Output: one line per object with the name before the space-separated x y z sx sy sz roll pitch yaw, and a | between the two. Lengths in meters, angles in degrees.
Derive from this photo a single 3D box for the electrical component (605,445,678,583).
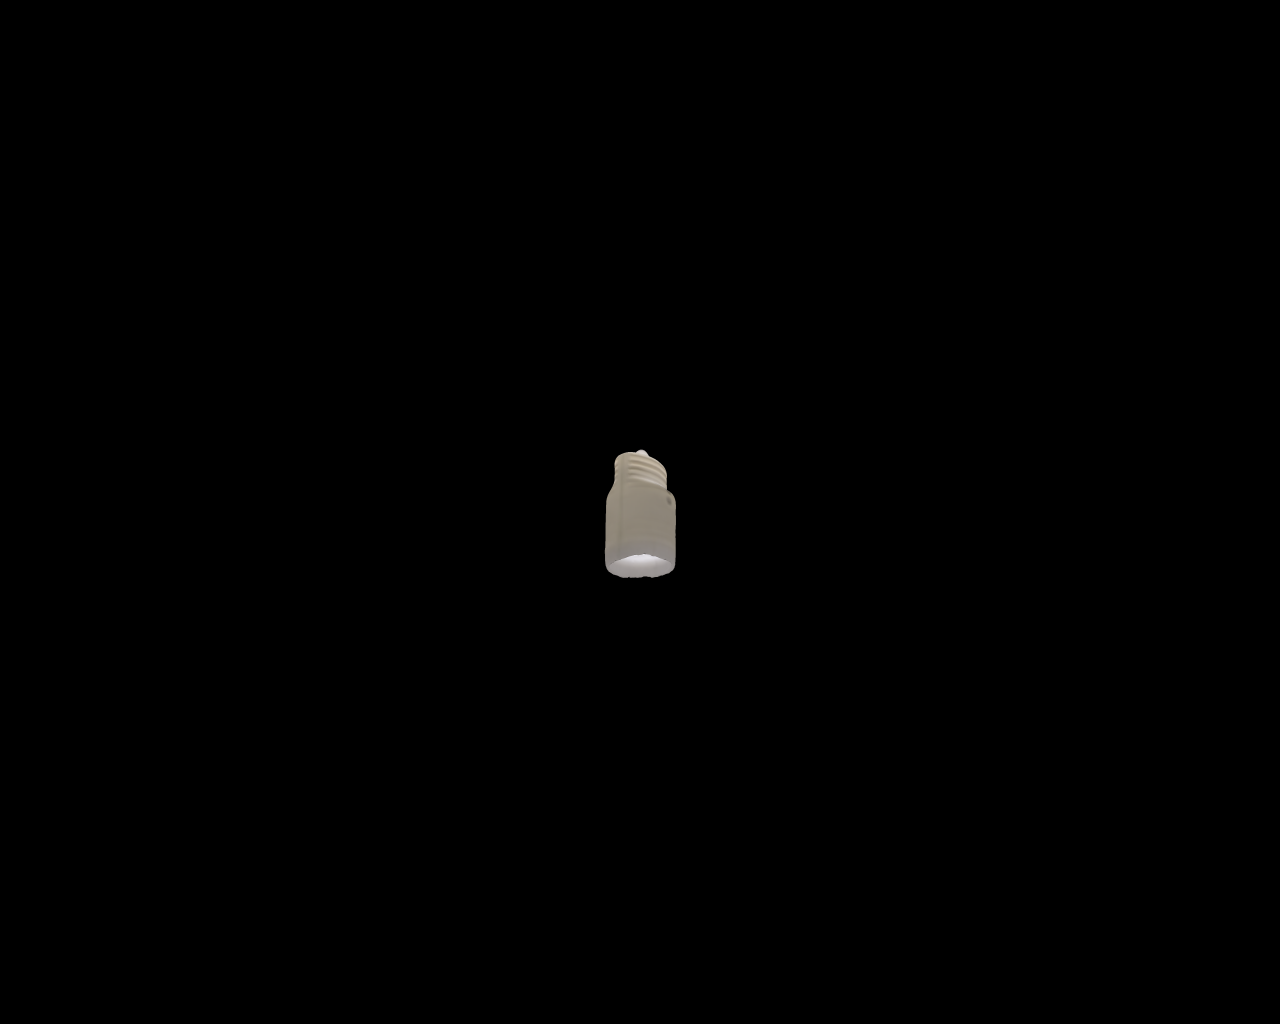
electrical component | 0.001 -0.003 0.650 0.043 0.081 0.043 0 -24 0
